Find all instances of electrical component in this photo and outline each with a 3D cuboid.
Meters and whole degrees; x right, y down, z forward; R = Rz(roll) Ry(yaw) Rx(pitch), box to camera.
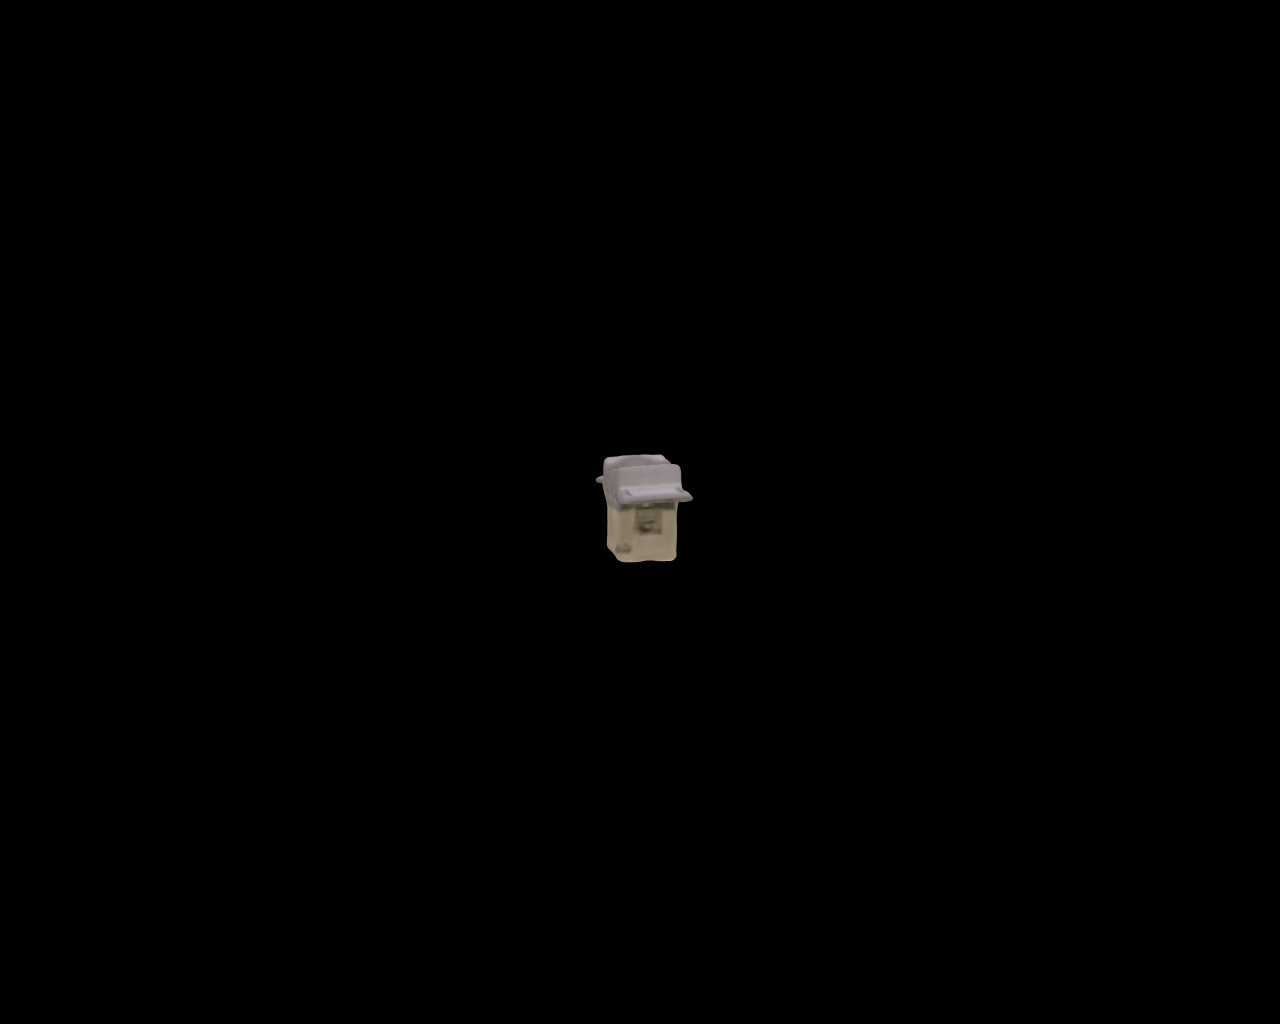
[{"bbox_3d":[0.001,-0.003,0.650,0.042,0.063,0.081,-2,12,-11],"label":"electrical component"}]
